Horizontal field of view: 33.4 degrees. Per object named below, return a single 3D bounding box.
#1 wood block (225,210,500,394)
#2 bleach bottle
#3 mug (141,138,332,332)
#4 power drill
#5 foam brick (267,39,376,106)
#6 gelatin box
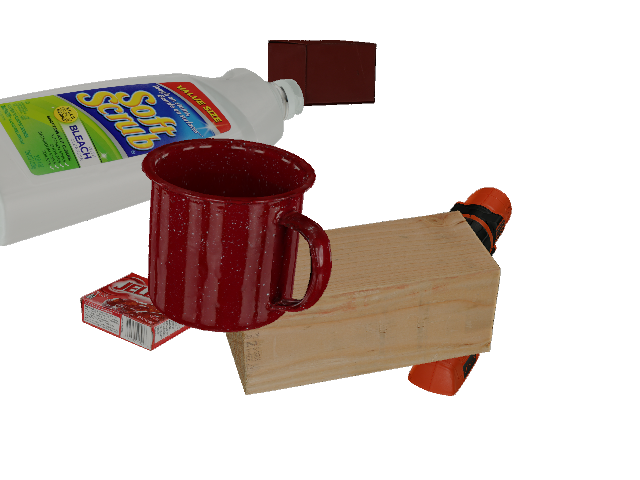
[{"bbox_3d":[0.029,0.049,0.867,0.206,0.090,0.091,-9,35,-13],"label":"wood block"},{"bbox_3d":[-0.127,-0.079,0.766,0.250,0.103,0.068,-21,-26,-29],"label":"bleach bottle"},{"bbox_3d":[-0.043,0.001,0.580,0.117,0.081,0.093,21,28,29],"label":"mug"},{"bbox_3d":[0.134,0.055,1.048,0.057,0.188,0.184,19,28,18],"label":"power drill"},{"bbox_3d":[0.002,-0.140,0.890,0.078,0.051,0.053,-8,16,-37],"label":"foam brick"},{"bbox_3d":[-0.169,0.065,1.007,0.089,0.030,0.073,18,27,28],"label":"gelatin box"}]
